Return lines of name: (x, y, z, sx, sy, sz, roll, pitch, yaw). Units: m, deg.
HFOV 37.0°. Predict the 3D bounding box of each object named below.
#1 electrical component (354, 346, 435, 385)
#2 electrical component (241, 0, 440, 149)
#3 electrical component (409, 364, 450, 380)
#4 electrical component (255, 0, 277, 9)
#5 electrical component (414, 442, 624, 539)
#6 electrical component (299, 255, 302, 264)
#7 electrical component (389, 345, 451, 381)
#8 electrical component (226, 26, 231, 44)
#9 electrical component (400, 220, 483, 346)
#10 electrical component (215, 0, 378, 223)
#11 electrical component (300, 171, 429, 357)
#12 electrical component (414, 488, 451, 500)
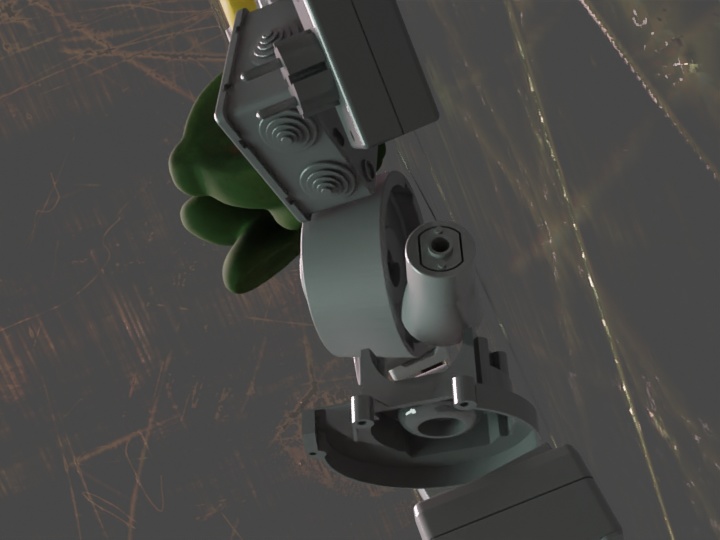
electrical component: (0.012, 0.021, 0.732, 0.099, 0.064, 0.099, 160, 90, -86)
electrical component: (-0.016, -0.094, 0.496, 0.047, 0.076, 0.083, -138, 25, -80)
electrical component: (0.046, 0.119, 0.858, 0.065, 0.077, 0.047, 76, 170, -66)
electrical component: (-0.036, -0.157, 0.624, 0.079, 0.044, 0.077, 95, 152, -82)
electrical component: (0.067, 0.129, 0.493, 0.061, 0.096, 0.061, -114, 4, -48)
electrical component: (-0.009, -0.004, 0.907, 0.121, 0.063, 0.078, 78, -152, -71)
electrical component: (0.028, 0.031, 0.825, 0.075, 0.047, 0.083, -128, 15, -80)
electrical component: (-0.087, -0.205, 0.959, 0.045, 0.055, 0.045, 157, 90, -86)
electrical component: (0.041, 0.005, 0.550, 0.065, 0.044, 0.044, 82, 165, -57)
electrical component: (-0.028, -0.089, 0.576, 0.099, 0.048, 0.099, 51, -148, -42)
electrical component: (0.000, 0.000, 0.626, 0.108, 0.060, 0.108, -7, -90, -73)
electrical component: (0.087, 0.183, 0.845, 0.096, 0.061, 0.061, 57, 173, 22)
